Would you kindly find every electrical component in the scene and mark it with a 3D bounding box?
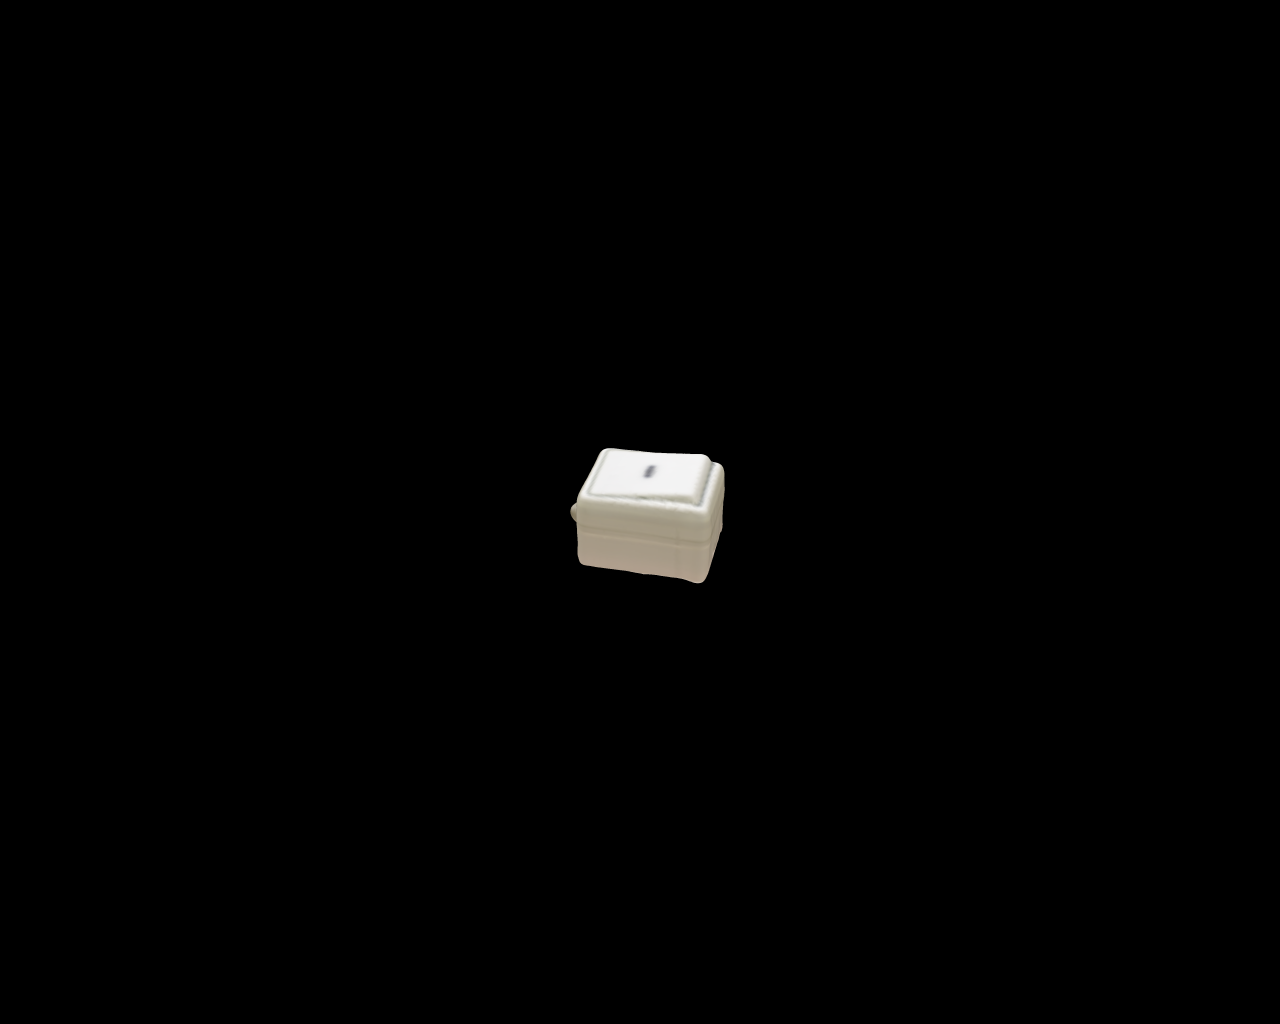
[{"bbox_3d":[0.001,-0.003,0.650,0.096,0.061,0.062,8,36,11],"label":"electrical component"}]
